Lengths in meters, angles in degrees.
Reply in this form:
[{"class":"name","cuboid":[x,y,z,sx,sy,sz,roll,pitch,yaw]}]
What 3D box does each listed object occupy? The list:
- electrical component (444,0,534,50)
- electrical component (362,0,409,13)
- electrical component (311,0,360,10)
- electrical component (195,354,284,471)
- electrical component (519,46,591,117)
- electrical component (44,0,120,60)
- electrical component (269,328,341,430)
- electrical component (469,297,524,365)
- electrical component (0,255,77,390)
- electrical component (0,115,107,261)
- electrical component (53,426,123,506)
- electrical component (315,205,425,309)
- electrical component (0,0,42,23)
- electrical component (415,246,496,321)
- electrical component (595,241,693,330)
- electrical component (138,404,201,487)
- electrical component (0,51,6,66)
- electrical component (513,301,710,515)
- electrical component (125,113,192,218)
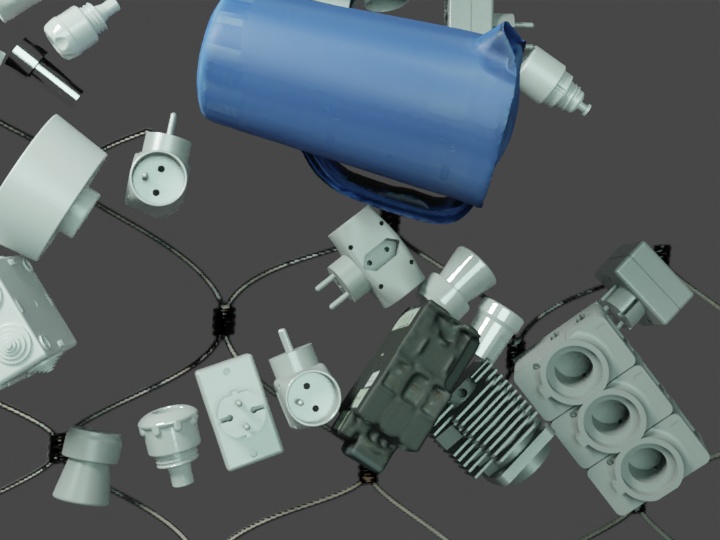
[{"class":"electrical component","cuboid":[0.111,-0.200,0.916,0.076,0.047,0.083,2,86,0]},{"class":"electrical component","cuboid":[0.019,-0.248,0.913,0.040,0.040,0.046,-7,82,-11]},{"class":"electrical component","cuboid":[-0.048,-0.242,0.888,0.096,0.062,0.061,4,85,-10]},{"class":"electrical component","cuboid":[-0.095,0.112,0.848,0.047,0.076,0.083,-18,89,-11]},{"class":"electrical component","cuboid":[0.166,-0.160,0.932,0.078,0.040,0.040,34,81,-6]},{"class":"electrical component","cuboid":[-0.222,-0.198,0.868,0.061,0.035,0.035,-38,93,-13]},{"class":"electrical component","cuboid":[-0.048,0.084,0.858,0.043,0.077,0.079,-21,90,-11]},{"class":"electrical component","cuboid":[0.110,0.052,0.908,0.040,0.040,0.046,33,87,-7]},{"class":"electrical component","cuboid":[-0.264,0.037,0.812,0.048,0.099,0.099,-31,92,2]},{"class":"electrical component","cuboid":[-0.235,-0.057,0.821,0.060,0.108,0.108,33,81,-13]},{"class":"electrical component","cuboid":[-0.212,0.153,0.840,0.045,0.045,0.055,12,84,-9]},{"class":"electrical component","cuboid":[0.000,0.000,0.889,0.079,0.043,0.077,-38,93,-10]},{"class":"electrical component","cuboid":[-0.274,-0.251,0.856,0.077,0.044,0.079,-36,93,-11]},{"class":"electrical component","cuboid":[0.080,0.014,0.902,0.055,0.045,0.045,-44,94,-10]},{"class":"electrical component","cuboid":[0.232,0.025,0.928,0.077,0.047,0.065,-45,94,-10]},{"class":"electrical component","cuboid":[-0.147,0.140,0.853,0.048,0.048,0.062,-13,95,-11]},{"class":"electrical component","cuboid":[-0.334,-0.130,0.826,0.063,0.078,0.121,21,82,14]},{"class":"electrical component","cuboid":[0.207,0.116,0.894,0.089,0.061,0.150,-37,93,14]},{"class":"electrical component","cuboid":[-0.156,-0.084,0.850,0.044,0.077,0.079,12,84,-9]}]
